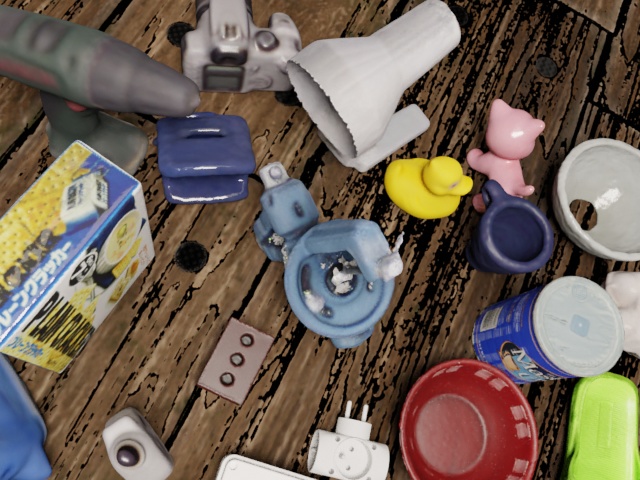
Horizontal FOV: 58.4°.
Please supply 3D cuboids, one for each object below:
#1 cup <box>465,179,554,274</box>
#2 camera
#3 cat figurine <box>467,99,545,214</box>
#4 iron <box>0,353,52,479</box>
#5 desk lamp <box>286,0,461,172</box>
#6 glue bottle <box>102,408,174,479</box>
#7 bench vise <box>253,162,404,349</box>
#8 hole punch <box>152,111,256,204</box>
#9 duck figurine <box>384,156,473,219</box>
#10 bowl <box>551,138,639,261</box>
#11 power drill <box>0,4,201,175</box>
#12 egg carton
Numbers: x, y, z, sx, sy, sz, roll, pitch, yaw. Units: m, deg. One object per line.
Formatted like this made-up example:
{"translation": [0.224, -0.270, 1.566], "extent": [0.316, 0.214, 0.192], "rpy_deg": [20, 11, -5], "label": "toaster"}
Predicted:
{"translation": [0.211, -0.007, 0.694], "extent": [0.092, 0.095, 0.118], "rpy_deg": [-19, 78, -18], "label": "cup"}
{"translation": [-0.097, -0.261, 0.695], "extent": [0.143, 0.100, 0.137], "rpy_deg": [-3, 74, -14], "label": "camera"}
{"translation": [0.239, -0.106, 0.719], "extent": [0.067, 0.117, 0.128], "rpy_deg": [-3, 74, -14], "label": "cat figurine"}
{"translation": [-0.347, 0.124, 0.494], "extent": [0.119, 0.141, 0.258], "rpy_deg": [-33, 83, -20], "label": "iron"}
{"translation": [0.058, -0.166, 0.642], "extent": [0.203, 0.213, 0.118], "rpy_deg": [-36, 84, -20], "label": "desk lamp"}
{"translation": [-0.163, 0.185, 0.502], "extent": [0.037, 0.173, 0.078], "rpy_deg": [-34, 83, -20], "label": "glue bottle"}
{"translation": [-0.002, 0.010, 0.570], "extent": [0.207, 0.219, 0.122], "rpy_deg": [41, 69, 1], "label": "bench vise"}
{"translation": [-0.131, -0.101, 0.642], "extent": [0.109, 0.091, 0.101], "rpy_deg": [-5, 74, -15], "label": "hole punch"}
{"translation": [0.136, -0.075, 0.701], "extent": [0.104, 0.086, 0.077], "rpy_deg": [20, 70, -7], "label": "duck figurine"}
{"translation": [0.370, -0.044, 0.754], "extent": [0.168, 0.074, 0.167], "rpy_deg": [4, 72, -12], "label": "bowl"}
{"translation": [-0.227, -0.138, 0.568], "extent": [0.230, 0.208, 0.076], "rpy_deg": [22, 69, -6], "label": "power drill"}
{"translation": [0.420, 0.104, 0.723], "extent": [0.150, 0.069, 0.107], "rpy_deg": [22, 70, -6], "label": "egg carton"}
